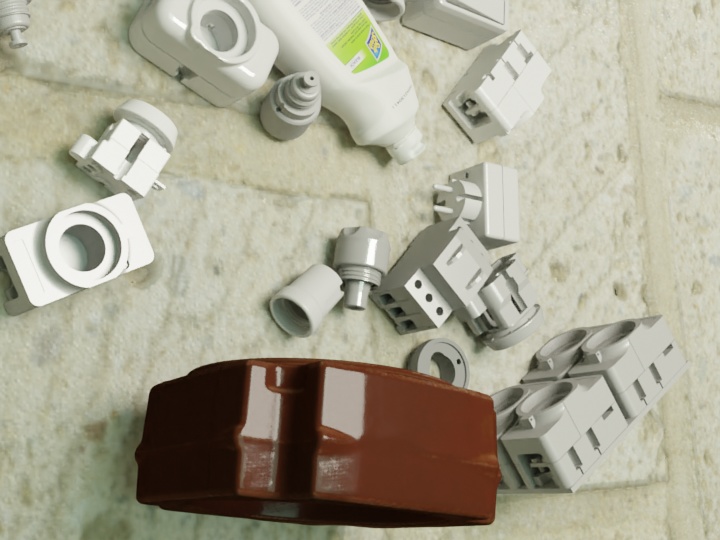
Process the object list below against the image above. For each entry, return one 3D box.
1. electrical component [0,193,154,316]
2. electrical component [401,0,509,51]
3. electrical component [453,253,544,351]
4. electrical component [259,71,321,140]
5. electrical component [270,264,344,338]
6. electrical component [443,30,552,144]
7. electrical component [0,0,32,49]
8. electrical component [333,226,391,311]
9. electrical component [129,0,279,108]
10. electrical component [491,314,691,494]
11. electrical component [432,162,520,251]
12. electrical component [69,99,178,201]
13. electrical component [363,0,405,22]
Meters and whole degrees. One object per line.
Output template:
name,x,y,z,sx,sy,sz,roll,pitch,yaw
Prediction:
electrical component,-0.186,-0.011,0.695,0.089,0.056,0.050,-25,95,-37
electrical component,0.081,-0.241,0.936,0.096,0.061,0.061,12,73,-34
electrical component,0.119,0.030,0.909,0.078,0.058,0.057,-40,101,-35
electrical component,-0.049,-0.128,0.811,0.040,0.078,0.040,6,72,-20
electrical component,-0.039,0.022,0.808,0.040,0.040,0.046,55,50,-14
electrical component,0.126,-0.160,0.958,0.055,0.050,0.089,47,57,-19
electrical component,-0.235,-0.184,0.706,0.040,0.040,0.078,-17,90,-37
electrical component,0.000,0.000,0.837,0.043,0.043,0.062,18,71,-32
electrical component,-0.111,-0.168,0.782,0.095,0.059,0.053,33,63,-26
electrical component,0.178,0.108,0.905,0.186,0.105,0.060,-36,102,-36
electrical component,0.092,-0.056,0.913,0.077,0.047,0.065,9,75,-35
electrical component,-0.157,-0.083,0.739,0.066,0.048,0.055,38,68,-24
electrical component,0.017,-0.243,0.900,0.045,0.045,0.055,16,71,-33
